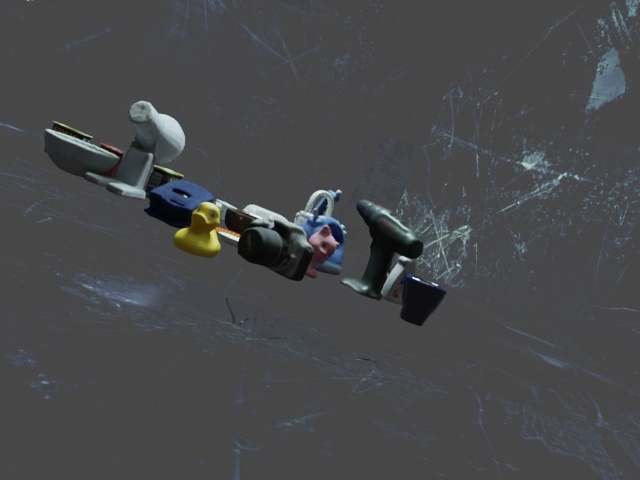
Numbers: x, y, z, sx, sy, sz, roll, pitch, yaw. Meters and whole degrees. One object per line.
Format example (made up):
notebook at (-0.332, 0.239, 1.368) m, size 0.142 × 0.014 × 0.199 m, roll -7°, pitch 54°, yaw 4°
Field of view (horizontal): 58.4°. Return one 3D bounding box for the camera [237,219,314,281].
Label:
camera at (-0.099, 0.003, 1.094) m, size 0.142 × 0.101 × 0.137 m, roll 25°, pitch 4°, yaw 34°

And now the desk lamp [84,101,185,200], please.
desk lamp at (-0.413, -0.206, 1.323) m, size 0.118 × 0.213 × 0.203 m, roll 23°, pitch 3°, yaw 5°

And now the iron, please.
iron at (0.013, 0.005, 1.454) m, size 0.118 × 0.141 × 0.259 m, roll 25°, pitch 4°, yaw 27°

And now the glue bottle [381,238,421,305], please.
glue bottle at (0.212, 0.074, 1.422) m, size 0.078 × 0.173 × 0.037 m, roll 20°, pitch 5°, yaw -44°

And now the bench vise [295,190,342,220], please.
bench vise at (-0.017, -0.080, 1.913) m, size 0.206 × 0.220 × 0.122 m, roll 25°, pitch 4°, yaw 34°

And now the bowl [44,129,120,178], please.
bowl at (-0.548, -0.186, 1.299) m, size 0.167 × 0.075 × 0.167 m, roll 23°, pitch 3°, yaw -1°

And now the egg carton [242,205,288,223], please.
egg carton at (-0.176, -0.061, 1.842) m, size 0.151 × 0.069 × 0.107 m, roll 21°, pitch 4°, yaw -23°

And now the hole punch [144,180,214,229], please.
hole punch at (-0.286, -0.076, 1.172) m, size 0.108 × 0.091 × 0.101 m, roll 24°, pitch 3°, yaw 13°

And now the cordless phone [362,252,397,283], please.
cordless phone at (0.189, 0.049, 1.560) m, size 0.094 × 0.185 × 0.148 m, roll 23°, pitch 3°, yaw 3°

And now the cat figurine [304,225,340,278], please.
cat figurine at (-0.021, 0.016, 1.261) m, size 0.128 × 0.118 × 0.067 m, roll 22°, pitch 3°, yaw -11°

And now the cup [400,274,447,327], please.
cup at (0.198, 0.125, 1.198) m, size 0.092 × 0.095 × 0.117 m, roll 21°, pitch 4°, yaw -28°

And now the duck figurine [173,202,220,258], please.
duck figurine at (-0.195, -0.021, 0.964) m, size 0.077 × 0.086 × 0.105 m, roll 23°, pitch 3°, yaw 8°

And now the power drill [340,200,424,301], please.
power drill at (0.131, 0.025, 1.347) m, size 0.076 × 0.208 × 0.228 m, roll 20°, pitch 5°, yaw -43°

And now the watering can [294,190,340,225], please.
watering can at (-0.011, -0.045, 1.635) m, size 0.172 × 0.194 × 0.101 m, roll 25°, pitch 4°, yaw 26°
